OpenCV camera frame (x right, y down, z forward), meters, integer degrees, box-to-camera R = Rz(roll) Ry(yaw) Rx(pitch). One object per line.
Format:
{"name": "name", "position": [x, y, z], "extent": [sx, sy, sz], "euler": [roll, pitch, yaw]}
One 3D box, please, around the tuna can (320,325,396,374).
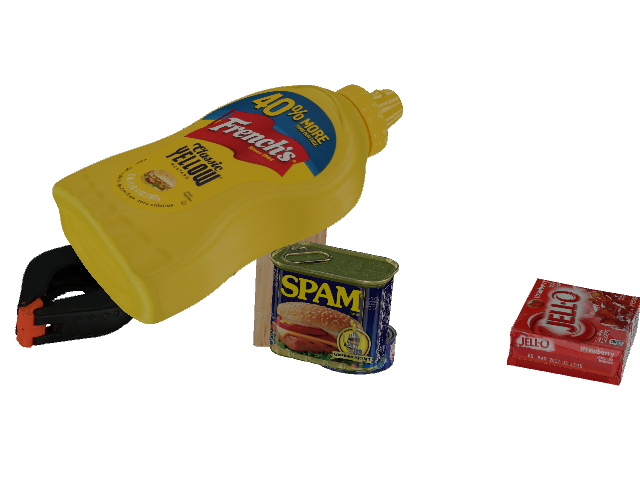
{"name": "tuna can", "position": [0.034, 0.107, 1.096], "extent": [0.086, 0.034, 0.086], "euler": [3, 15, -1]}

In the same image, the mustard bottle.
{"name": "mustard bottle", "position": [-0.035, -0.034, 0.560], "extent": [0.191, 0.058, 0.096], "euler": [-29, 47, -24]}

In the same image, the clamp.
{"name": "clamp", "position": [-0.149, 0.016, 0.729], "extent": [0.120, 0.039, 0.171], "euler": [26, 32, 30]}

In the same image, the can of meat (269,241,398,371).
{"name": "can of meat", "position": [0.008, 0.054, 0.874], "extent": [0.102, 0.084, 0.057], "euler": [11, 22, 18]}

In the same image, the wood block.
{"name": "wood block", "position": [-0.040, 0.029, 1.401], "extent": [0.090, 0.206, 0.091], "euler": [3, 23, -2]}

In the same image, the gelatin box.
{"name": "gelatin box", "position": [0.171, 0.059, 0.715], "extent": [0.073, 0.030, 0.089], "euler": [10, 24, 20]}
